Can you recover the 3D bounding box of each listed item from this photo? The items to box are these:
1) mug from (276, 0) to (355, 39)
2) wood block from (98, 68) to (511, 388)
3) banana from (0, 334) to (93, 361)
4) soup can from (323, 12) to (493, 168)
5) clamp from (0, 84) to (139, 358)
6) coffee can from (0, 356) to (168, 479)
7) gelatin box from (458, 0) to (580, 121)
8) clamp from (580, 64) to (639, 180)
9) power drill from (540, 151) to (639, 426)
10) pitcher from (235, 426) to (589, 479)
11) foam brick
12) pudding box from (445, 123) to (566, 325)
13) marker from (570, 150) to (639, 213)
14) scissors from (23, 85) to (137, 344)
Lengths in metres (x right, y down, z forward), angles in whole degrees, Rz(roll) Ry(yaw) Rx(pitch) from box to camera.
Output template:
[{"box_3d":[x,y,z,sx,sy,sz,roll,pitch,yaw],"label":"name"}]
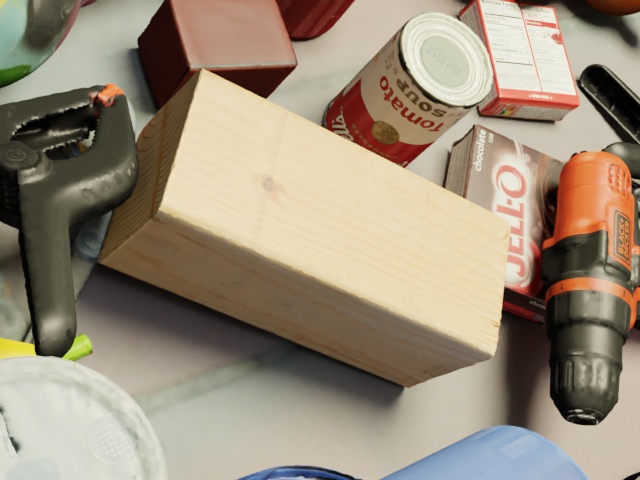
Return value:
[{"box_3d":[-0.005,-0.197,0.708,0.093,0.082,0.117,19,60,-20],"label":"mug"},{"box_3d":[-0.004,0.000,0.600,0.205,0.090,0.090,25,60,-22],"label":"wood block"},{"box_3d":[-0.212,0.024,0.522,0.197,0.037,0.069,36,54,-6],"label":"banana"},{"box_3d":[0.054,-0.089,0.676,0.068,0.102,0.068,11,63,-24],"label":"soup can"},{"box_3d":[-0.143,-0.021,0.520,0.165,0.036,0.209,24,36,16],"label":"clamp"},{"box_3d":[-0.135,0.119,0.454,0.102,0.141,0.103,11,63,-23],"label":"coffee can"},{"box_3d":[0.146,-0.134,0.791,0.073,0.030,0.089,1,67,-26],"label":"gelatin box"},{"box_3d":[0.264,-0.056,0.800,0.171,0.039,0.120,32,44,-9],"label":"clamp"},{"box_3d":[0.218,0.055,0.695,0.187,0.057,0.184,31,57,-32],"label":"power drill"},{"box_3d":[0.026,0.178,0.531,0.242,0.145,0.149,-20,90,-37],"label":"pitcher"},{"box_3d":[-0.064,-0.115,0.654,0.078,0.053,0.051,-9,73,-36],"label":"foam brick"},{"box_3d":[0.126,-0.010,0.716,0.090,0.039,0.113,21,60,-18],"label":"pudding box"},{"box_3d":[0.237,-0.032,0.797,0.121,0.020,0.020,29,57,-14],"label":"marker"},{"box_3d":[-0.138,-0.014,0.592,0.096,0.016,0.201,42,55,-3],"label":"scissors"}]
